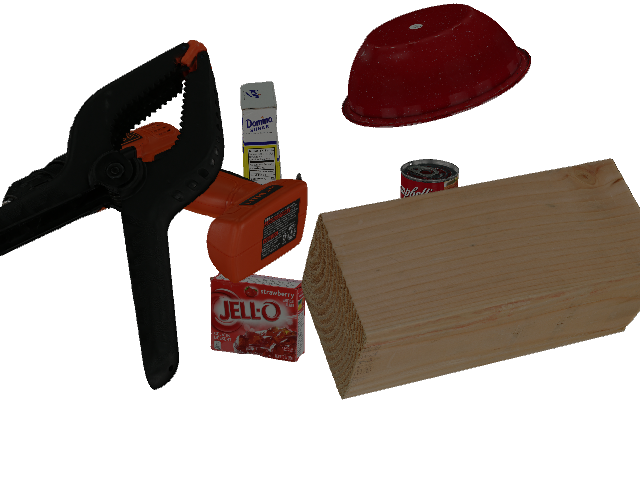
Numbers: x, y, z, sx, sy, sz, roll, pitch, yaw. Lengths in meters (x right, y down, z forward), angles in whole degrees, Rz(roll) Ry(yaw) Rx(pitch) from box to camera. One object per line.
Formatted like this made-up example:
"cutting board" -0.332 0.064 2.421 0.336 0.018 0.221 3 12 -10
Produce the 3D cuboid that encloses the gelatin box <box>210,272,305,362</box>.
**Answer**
"gelatin box" -0.059 0.071 1.004 0.089 0.073 0.030 7 17 17

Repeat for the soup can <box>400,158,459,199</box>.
"soup can" 0.127 -0.037 1.257 0.068 0.102 0.068 -1 25 0

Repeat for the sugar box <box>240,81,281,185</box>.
"sugar box" -0.069 -0.087 1.245 0.048 0.176 0.093 -6 26 -2

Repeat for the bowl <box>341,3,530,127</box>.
"bowl" 0.088 -0.152 0.879 0.162 0.055 0.162 -16 25 7

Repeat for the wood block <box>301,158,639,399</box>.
"wood block" 0.102 0.023 0.689 0.205 0.091 0.090 -11 -31 -17

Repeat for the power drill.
"power drill" -0.119 -0.031 0.812 0.188 0.057 0.184 22 33 25

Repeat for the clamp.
"clamp" -0.109 -0.024 0.620 0.165 0.210 0.036 29 -21 15
